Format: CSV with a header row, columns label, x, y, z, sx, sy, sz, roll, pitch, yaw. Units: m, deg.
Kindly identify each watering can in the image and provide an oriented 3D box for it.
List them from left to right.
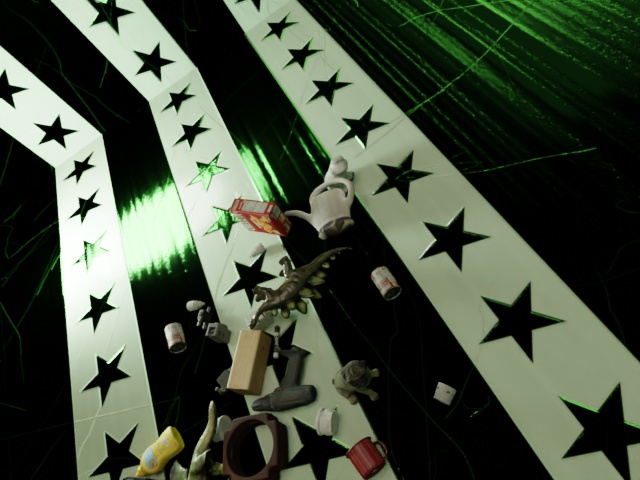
label,x,y,z,sx,sy,sz,roll,pitch,yaw
watering can,0.006,-0.102,2.034,0.343,0.103,0.228,-31,61,29

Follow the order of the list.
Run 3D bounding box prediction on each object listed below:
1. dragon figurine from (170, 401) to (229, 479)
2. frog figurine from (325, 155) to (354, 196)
label,x,y,z,sx,sy,sz,roll,pitch,yaw
dragon figurine,-0.412,0.754,1.670,0.240,0.121,0.419,-22,59,29
frog figurine,0.064,-0.271,2.086,0.124,0.156,0.139,23,73,39
